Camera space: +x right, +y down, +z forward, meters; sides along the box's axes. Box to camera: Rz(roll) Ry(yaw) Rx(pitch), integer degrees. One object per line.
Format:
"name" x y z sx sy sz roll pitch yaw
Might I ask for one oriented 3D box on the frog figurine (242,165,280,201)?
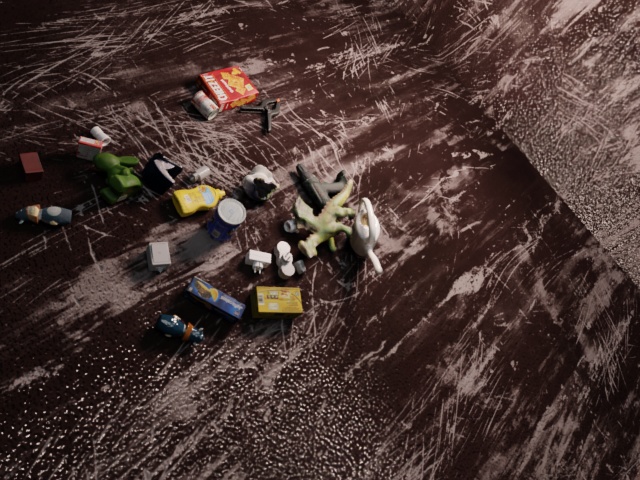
"frog figurine" -0.242 -0.227 2.031 0.138 0.120 0.162 -5 29 -24

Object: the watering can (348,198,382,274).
"watering can" 0.184 0.006 2.043 0.104 0.220 0.355 -1 62 -9

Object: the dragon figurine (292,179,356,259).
"dragon figurine" 0.006 -0.103 2.038 0.241 0.120 0.419 22 60 -24
